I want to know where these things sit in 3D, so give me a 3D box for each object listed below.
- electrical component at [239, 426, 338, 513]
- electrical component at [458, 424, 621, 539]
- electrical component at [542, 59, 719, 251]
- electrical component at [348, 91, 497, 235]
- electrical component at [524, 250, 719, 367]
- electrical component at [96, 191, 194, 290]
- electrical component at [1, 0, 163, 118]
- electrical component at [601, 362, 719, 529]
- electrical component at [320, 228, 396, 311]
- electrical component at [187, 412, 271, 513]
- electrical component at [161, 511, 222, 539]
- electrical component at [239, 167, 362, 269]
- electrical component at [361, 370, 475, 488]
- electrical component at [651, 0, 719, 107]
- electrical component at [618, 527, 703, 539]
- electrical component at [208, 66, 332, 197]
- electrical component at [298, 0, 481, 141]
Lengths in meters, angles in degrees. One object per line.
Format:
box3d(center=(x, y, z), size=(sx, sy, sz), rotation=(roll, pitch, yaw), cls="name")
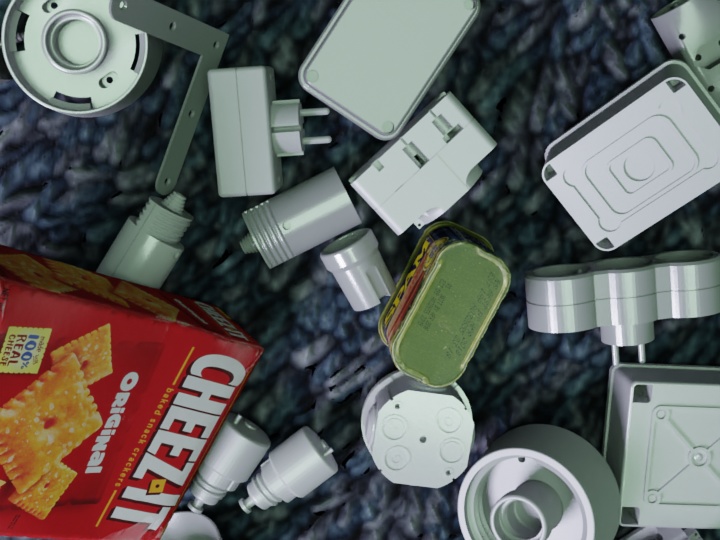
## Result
box3d(center=(-0.052, 0.145, 0.766), size=(0.078, 0.040, 0.040), rotation=(-37, 100, 3), cls="electrical component")
box3d(center=(0.120, 0.166, 0.745), size=(0.108, 0.060, 0.108), rotation=(4, 99, 28), cls="electrical component")
box3d(center=(0.187, -0.077, 0.716), size=(0.113, 0.057, 0.078), rotation=(-36, 100, 26), cls="electrical component")
box3d(center=(0.044, -0.070, 0.730), size=(0.089, 0.050, 0.055), rotation=(-43, 99, 4), cls="electrical component")
box3d(center=(0.187, 0.031, 0.754), size=(0.138, 0.052, 0.073), rotation=(-7, 100, -3), cls="electrical component")
box3d(center=(-0.143, -0.017, 0.732), size=(0.043, 0.043, 0.081), rotation=(32, 97, -8), cls="electrical component")
box3d(center=(-0.180, -0.148, 0.695), size=(0.099, 0.064, 0.099), rotation=(-1, 101, -7), cls="electrical component")
box3d(center=(0.233, 0.125, 0.771), size=(0.109, 0.056, 0.108), rotation=(3, 99, -4), cls="electrical component")
box3d(center=(0.000, 0.000, 0.745), size=(0.040, 0.040, 0.046), rotation=(-27, 105, 2), cls="electrical component")
box3d(center=(-0.096, 0.138, 0.762), size=(0.040, 0.040, 0.078), rotation=(33, 96, -8), cls="electrical component")
box3d(center=(-0.134, 0.222, 0.748), size=(0.099, 0.099, 0.064), rotation=(-24, 106, 1), cls="electrical component")
box3d(center=(-0.044, -0.033, 0.735), size=(0.081, 0.043, 0.043), rotation=(-27, 100, 1), cls="electrical component")
box3d(center=(0.042, 0.112, 0.760), size=(0.080, 0.051, 0.080), rotation=(-1, 100, -3), cls="electrical component")
box3d(center=(0.251, -0.159, 0.730), size=(0.079, 0.043, 0.077), rotation=(-32, 100, 2), cls="electrical component")
box3d(center=(0.238, 0.239, 0.742), size=(0.062, 0.150, 0.089), rotation=(-34, 100, 4), cls="electrical component")
box3d(center=(-0.057, -0.094, 0.718), size=(0.076, 0.047, 0.083), rotation=(-3, 100, 3), cls="electrical component")
box3d(center=(0.018, -0.151, 0.712), size=(0.078, 0.057, 0.113), rotation=(33, 96, -8), cls="electrical component")
